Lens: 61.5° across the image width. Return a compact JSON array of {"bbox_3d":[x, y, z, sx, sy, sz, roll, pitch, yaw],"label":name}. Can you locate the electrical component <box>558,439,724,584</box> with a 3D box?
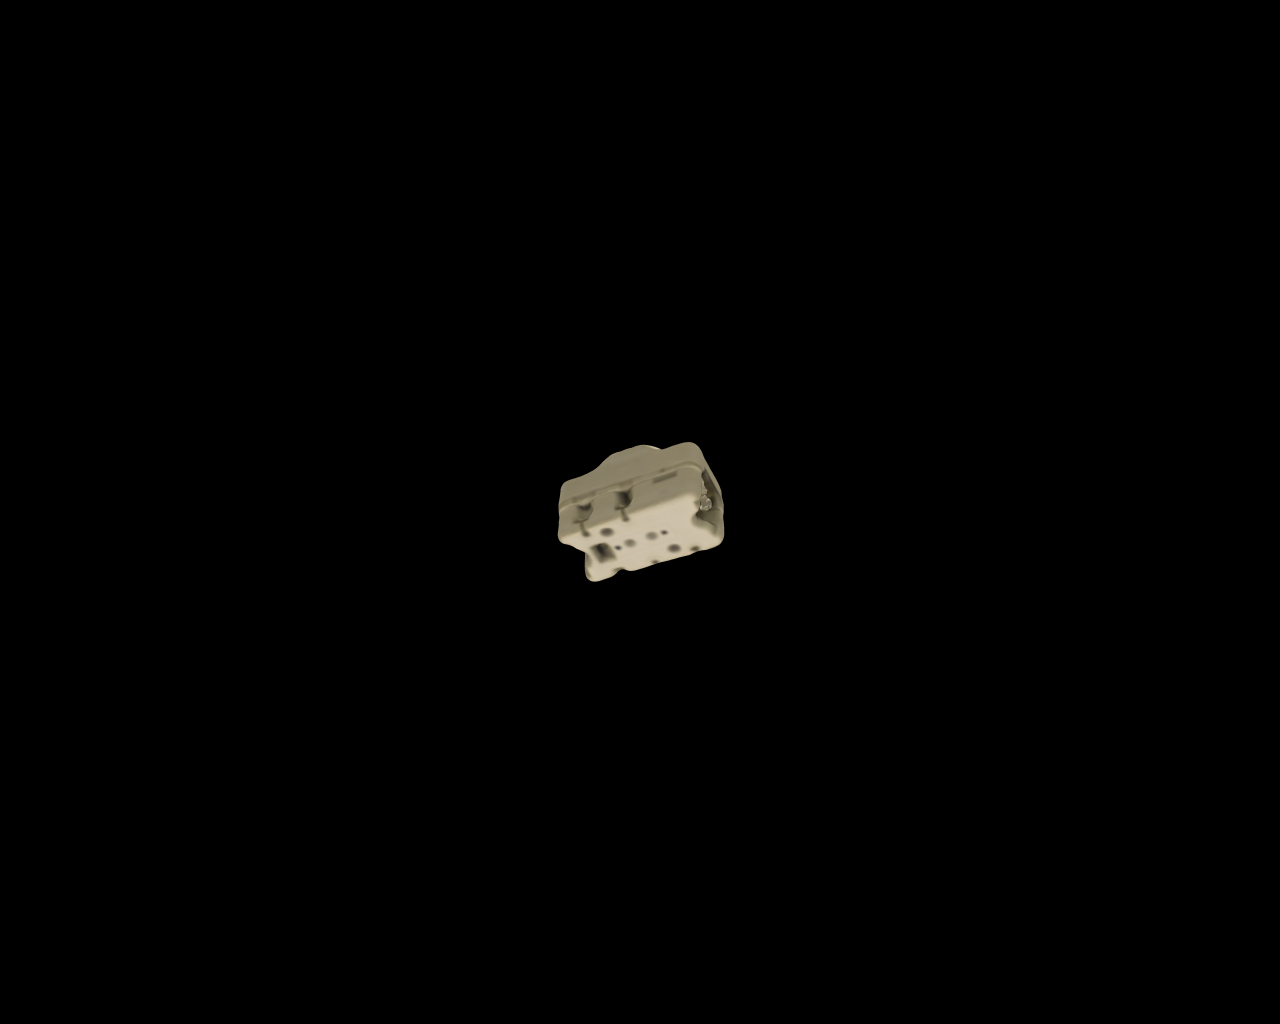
[{"bbox_3d":[0.001,-0.003,0.650,0.089,0.056,0.050,-17,-48,16],"label":"electrical component"}]
